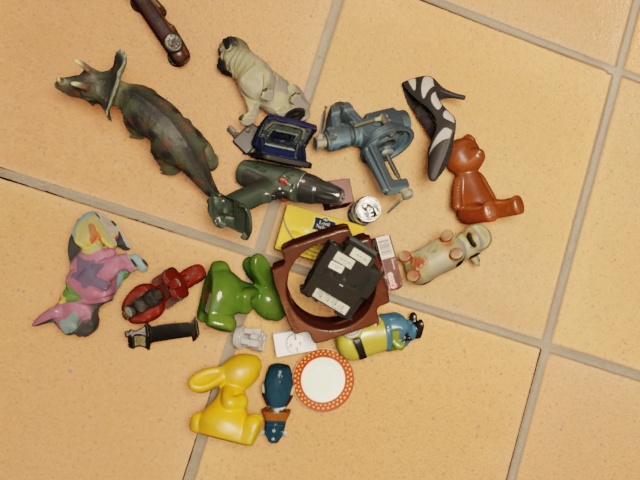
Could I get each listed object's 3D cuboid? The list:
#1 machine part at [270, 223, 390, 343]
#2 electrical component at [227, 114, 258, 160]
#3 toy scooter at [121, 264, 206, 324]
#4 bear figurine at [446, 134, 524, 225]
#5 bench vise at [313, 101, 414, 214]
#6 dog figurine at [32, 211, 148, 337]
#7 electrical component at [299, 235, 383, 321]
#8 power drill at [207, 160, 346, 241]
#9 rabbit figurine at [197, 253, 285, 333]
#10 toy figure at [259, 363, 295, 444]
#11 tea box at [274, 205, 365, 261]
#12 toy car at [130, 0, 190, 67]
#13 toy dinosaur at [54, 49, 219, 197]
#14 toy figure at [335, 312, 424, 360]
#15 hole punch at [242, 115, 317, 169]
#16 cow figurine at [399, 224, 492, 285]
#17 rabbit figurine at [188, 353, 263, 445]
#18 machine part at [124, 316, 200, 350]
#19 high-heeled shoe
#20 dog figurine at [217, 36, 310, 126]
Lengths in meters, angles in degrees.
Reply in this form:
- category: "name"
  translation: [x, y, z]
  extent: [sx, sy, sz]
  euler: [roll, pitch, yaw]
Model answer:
- category: "machine part"
  translation: [0.019, 0.081, 1.040]
  extent: [0.201, 0.087, 0.201]
  euler: [-19, 101, -1]
- category: "electrical component"
  translation: [-0.147, -0.213, 1.125]
  extent: [0.063, 0.021, 0.094]
  euler: [-45, 93, -8]
- category: "toy scooter"
  translation: [-0.305, 0.102, 1.031]
  extent: [0.184, 0.135, 0.075]
  euler: [-32, 93, -7]
- category: "bear figurine"
  translation: [0.333, -0.134, 1.133]
  extent: [0.120, 0.132, 0.195]
  euler: [-9, 91, -30]
- category: "bench vise"
  translation: [0.109, -0.180, 1.095]
  extent: [0.223, 0.129, 0.241]
  euler: [-12, 66, -28]
- category: "dog figurine"
  translation: [-0.459, 0.075, 1.028]
  extent: [0.219, 0.108, 0.191]
  euler: [-38, 93, -5]
- category: "electrical component"
  translation: [0.043, 0.062, 0.966]
  extent: [0.115, 0.058, 0.134]
  euler: [33, 96, -11]
- category: "power drill"
  translation: [-0.094, -0.083, 1.022]
  extent: [0.232, 0.085, 0.207]
  euler: [23, 45, 27]
- category: "rabbit figurine"
  translation: [-0.147, 0.108, 1.080]
  extent: [0.170, 0.121, 0.159]
  euler: [12, 78, -25]
- category: "toy figure"
  translation: [-0.085, 0.330, 1.086]
  extent: [0.064, 0.057, 0.154]
  euler: [5, 90, 30]
- category: "tea box"
  translation: [-0.002, -0.003, 1.110]
  extent: [0.170, 0.068, 0.098]
  euler: [14, 86, -6]
- category: "toy car"
  translation: [-0.327, -0.441, 1.080]
  extent: [0.053, 0.089, 0.202]
  euler: [-33, 91, -7]
- category: "toy dinosaur"
  translation: [-0.299, -0.207, 1.020]
  extent: [0.405, 0.192, 0.131]
  euler: [39, 85, -3]
- category: "toy figure"
  translation: [0.122, 0.197, 1.110]
  extent: [0.180, 0.082, 0.089]
  euler: [-5, 86, -10]
- category: "hole punch"
  translation: [-0.074, -0.193, 1.074]
  extent: [0.142, 0.116, 0.092]
  euler: [5, 94, -23]
- category: "cow figurine"
  translation: [0.269, 0.031, 1.126]
  extent: [0.195, 0.127, 0.085]
  euler: [-28, 68, 7]
- category: "rabbit figurine"
  translation: [-0.178, 0.305, 1.064]
  extent: [0.162, 0.121, 0.173]
  euler: [17, 71, 3]
- category: "machine part"
  translation: [-0.310, 0.186, 1.062]
  extent: [0.139, 0.084, 0.039]
  euler: [-7, 56, -16]
- category: "high-heeled shoe"
  translation: [0.212, -0.239, 1.116]
  extent: [0.145, 0.086, 0.249]
  euler: [14, 65, 17]
- category: "dog figurine"
  translation: [-0.114, -0.328, 1.109]
  extent: [0.121, 0.172, 0.191]
  euler: [-36, 63, 26]
